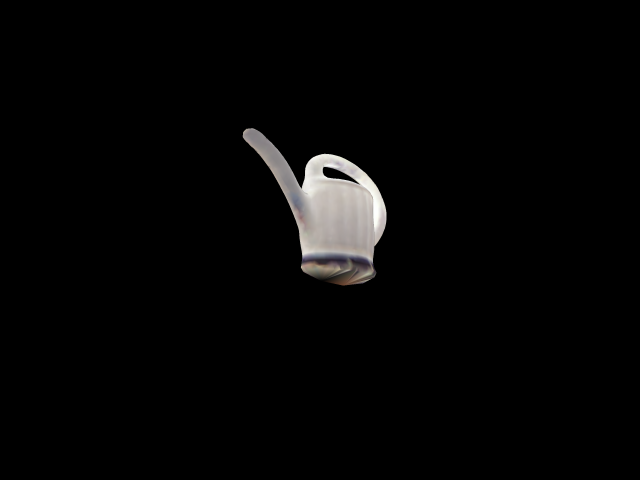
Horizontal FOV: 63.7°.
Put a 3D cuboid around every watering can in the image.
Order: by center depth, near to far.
[{"bbox_3d":[0.003,-0.043,0.850,0.103,0.227,0.346,-14,-20,41],"label":"watering can"}]
